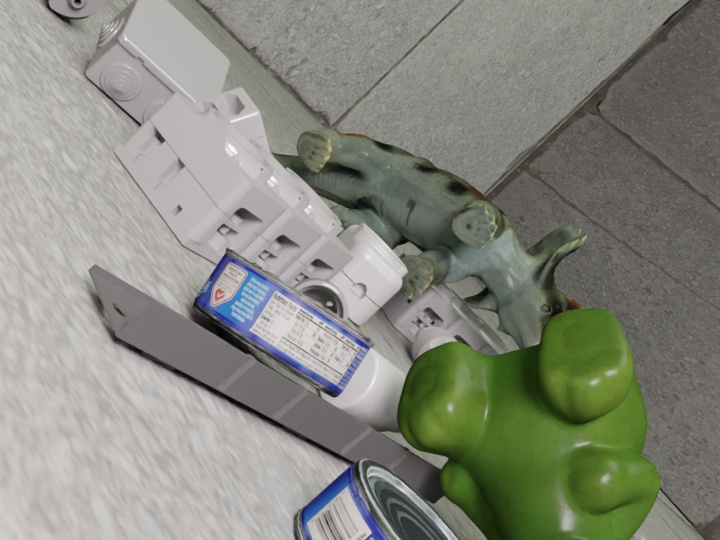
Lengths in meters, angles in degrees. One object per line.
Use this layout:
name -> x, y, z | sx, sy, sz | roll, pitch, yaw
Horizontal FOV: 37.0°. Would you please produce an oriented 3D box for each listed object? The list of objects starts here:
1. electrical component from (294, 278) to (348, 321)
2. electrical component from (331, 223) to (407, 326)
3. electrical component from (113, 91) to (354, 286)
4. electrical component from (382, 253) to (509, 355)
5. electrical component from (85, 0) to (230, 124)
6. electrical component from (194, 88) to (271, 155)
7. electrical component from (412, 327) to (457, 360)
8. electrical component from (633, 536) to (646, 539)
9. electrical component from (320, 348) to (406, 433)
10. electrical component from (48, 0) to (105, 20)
electrical component -> -0.028, 0.024, 0.677 | 0.040, 0.040, 0.046 | 46, 1, -6
electrical component -> 0.000, 0.000, 0.918 | 0.054, 0.059, 0.095 | 45, 6, -14
electrical component -> -0.073, -0.043, 0.692 | 0.089, 0.062, 0.150 | 50, 7, 28
electrical component -> 0.089, 0.058, 1.136 | 0.150, 0.062, 0.089 | 43, 7, -32
electrical component -> -0.150, -0.150, 0.800 | 0.100, 0.048, 0.099 | 42, 30, -27
electrical component -> -0.100, -0.079, 0.766 | 0.047, 0.066, 0.076 | -125, -162, -52
electrical component -> 0.068, 0.072, 0.989 | 0.043, 0.043, 0.062 | 44, 6, -24
electrical component -> 0.209, 0.239, 0.809 | 0.078, 0.057, 0.058 | 44, 7, -19
electrical component -> 0.010, 0.073, 0.615 | 0.078, 0.040, 0.040 | 41, 8, -43
electrical component -> -0.233, -0.228, 0.877 | 0.043, 0.043, 0.081 | 43, 7, -32
